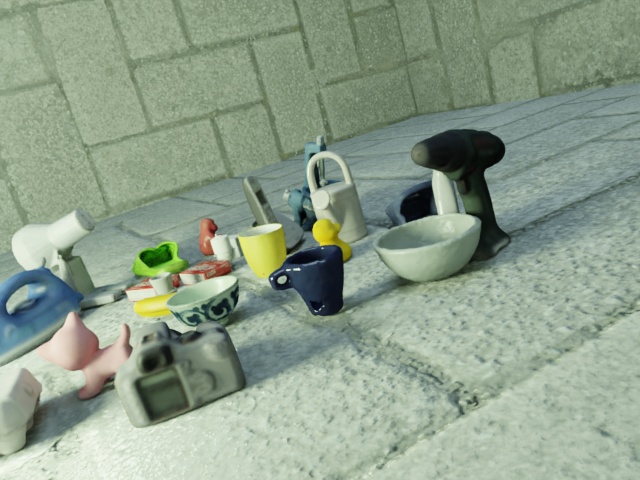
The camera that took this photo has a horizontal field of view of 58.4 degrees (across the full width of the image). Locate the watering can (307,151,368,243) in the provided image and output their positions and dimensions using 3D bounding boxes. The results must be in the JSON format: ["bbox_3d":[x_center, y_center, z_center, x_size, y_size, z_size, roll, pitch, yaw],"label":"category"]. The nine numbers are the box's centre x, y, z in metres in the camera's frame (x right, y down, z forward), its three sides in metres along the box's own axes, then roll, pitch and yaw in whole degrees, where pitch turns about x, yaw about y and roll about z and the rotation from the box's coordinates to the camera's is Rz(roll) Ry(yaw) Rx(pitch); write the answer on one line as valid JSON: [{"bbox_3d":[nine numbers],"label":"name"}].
[{"bbox_3d":[0.031,-0.091,1.208,0.101,0.194,0.172,-16,14,-1],"label":"watering can"}]

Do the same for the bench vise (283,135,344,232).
[{"bbox_3d":[-0.021,-0.129,1.357,0.206,0.220,0.122,-9,16,26],"label":"bench vise"}]

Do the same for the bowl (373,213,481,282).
[{"bbox_3d":[0.169,0.019,0.878,0.167,0.075,0.167,-15,14,4],"label":"bowl"}]

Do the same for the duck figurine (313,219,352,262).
[{"bbox_3d":[0.010,0.004,1.088,0.077,0.086,0.105,-2,19,43],"label":"duck figurine"}]

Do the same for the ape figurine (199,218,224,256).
[{"bbox_3d":[-0.274,-0.012,1.447,0.076,0.092,0.077,-21,15,-18],"label":"ape figurine"}]

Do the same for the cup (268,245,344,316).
[{"bbox_3d":[-0.012,0.069,0.843,0.118,0.095,0.091,-21,15,-20],"label":"cup"}]

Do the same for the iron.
[{"bbox_3d":[-0.588,0.135,1.125,0.118,0.141,0.258,-12,15,14],"label":"iron"}]

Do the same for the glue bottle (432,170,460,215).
[{"bbox_3d":[0.217,-0.076,0.991,0.037,0.173,0.078,-13,15,13],"label":"glue bottle"}]

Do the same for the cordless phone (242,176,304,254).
[{"bbox_3d":[-0.110,-0.062,1.267,0.094,0.185,0.148,-12,15,15],"label":"cordless phone"}]

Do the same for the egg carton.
[{"bbox_3d":[-0.419,0.226,0.738,0.107,0.069,0.150,-20,15,-15],"label":"egg carton"}]

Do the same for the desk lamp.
[{"bbox_3d":[-0.555,0.045,1.286,0.203,0.214,0.118,-12,15,13],"label":"desk lamp"}]

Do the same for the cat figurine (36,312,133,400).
[{"bbox_3d":[-0.318,0.155,0.801,0.127,0.118,0.067,-15,14,3],"label":"cat figurine"}]

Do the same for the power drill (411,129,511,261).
[{"bbox_3d":[0.233,-0.078,0.907,0.075,0.208,0.230,-3,19,42],"label":"power drill"}]

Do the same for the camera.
[{"bbox_3d":[-0.182,0.145,0.724,0.143,0.101,0.136,-19,14,-12],"label":"camera"}]

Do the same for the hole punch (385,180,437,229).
[{"bbox_3d":[0.191,-0.073,1.176,0.109,0.091,0.100,-22,15,-22],"label":"hole punch"}]
